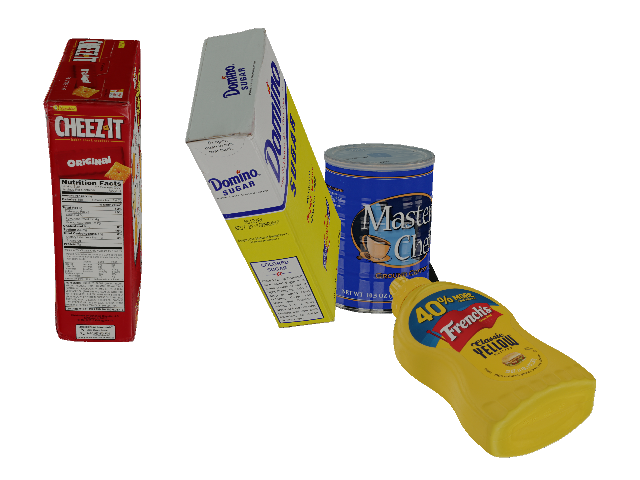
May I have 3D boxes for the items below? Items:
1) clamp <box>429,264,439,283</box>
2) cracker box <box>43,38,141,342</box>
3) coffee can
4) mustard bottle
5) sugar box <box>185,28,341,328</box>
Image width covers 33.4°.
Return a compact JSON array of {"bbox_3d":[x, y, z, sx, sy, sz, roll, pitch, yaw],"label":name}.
[{"bbox_3d":[0.054,0.020,1.215,0.164,0.036,0.210,-17,51,-37],"label":"clamp"},{"bbox_3d":[-0.189,-0.045,0.906,0.072,0.214,0.164,0,27,-7],"label":"cracker box"},{"bbox_3d":[0.054,-0.014,1.004,0.103,0.140,0.103,1,15,0],"label":"coffee can"},{"bbox_3d":[0.111,0.081,0.811,0.096,0.058,0.192,-20,37,-23],"label":"mustard bottle"},{"bbox_3d":[-0.029,-0.034,0.667,0.048,0.093,0.176,-7,-41,12],"label":"sugar box"}]
